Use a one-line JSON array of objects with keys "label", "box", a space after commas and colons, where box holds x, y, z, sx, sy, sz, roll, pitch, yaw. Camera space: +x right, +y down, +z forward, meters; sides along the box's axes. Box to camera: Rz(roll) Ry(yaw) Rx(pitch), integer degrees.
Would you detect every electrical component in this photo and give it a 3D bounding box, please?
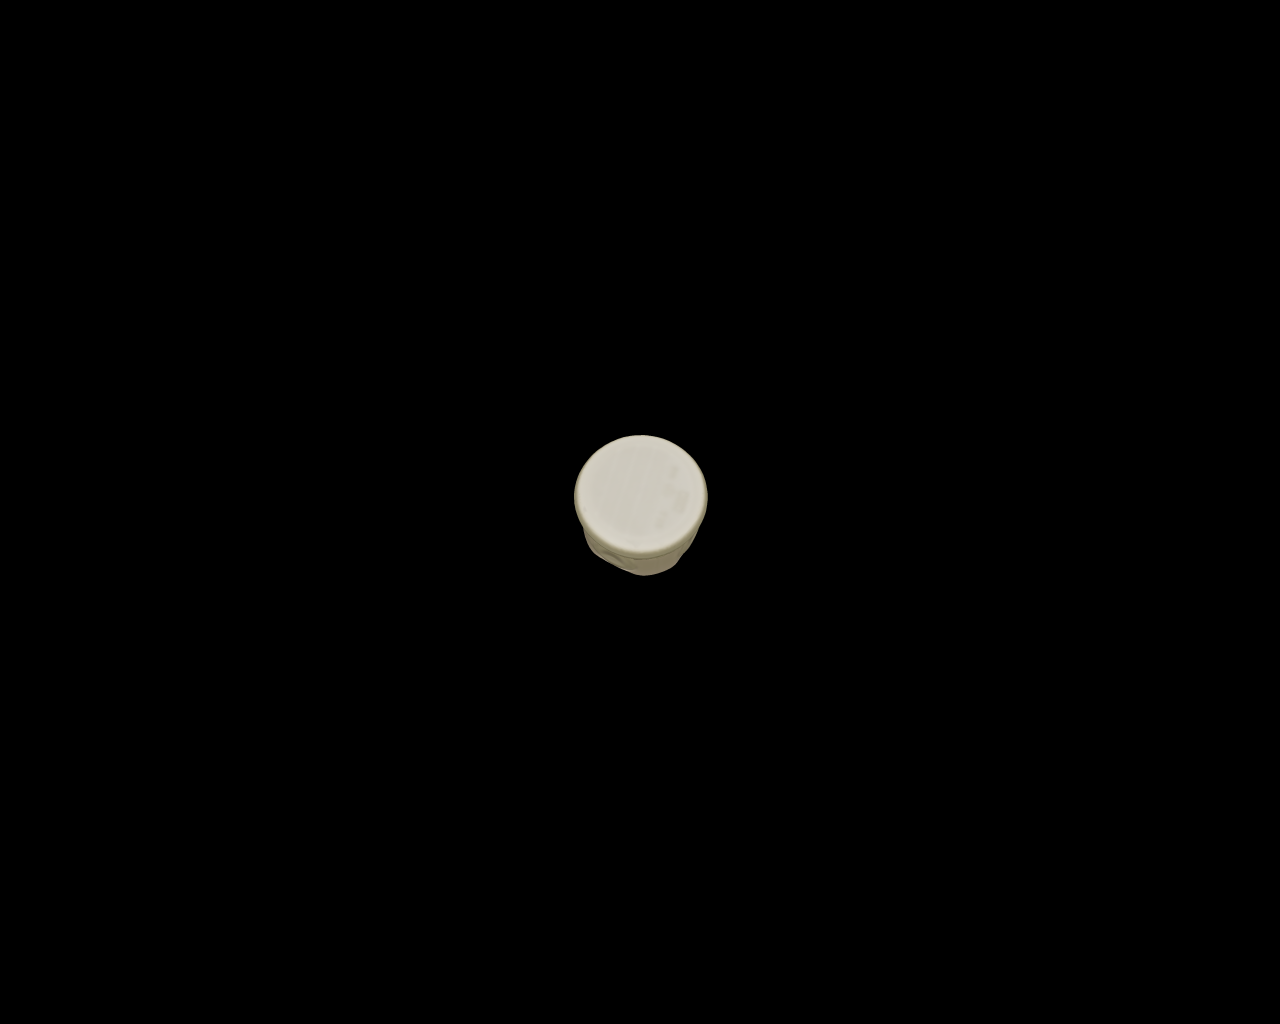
[{"label": "electrical component", "box": [0.001, -0.003, 0.650, 0.080, 0.080, 0.051, 0, -23, 0]}]
